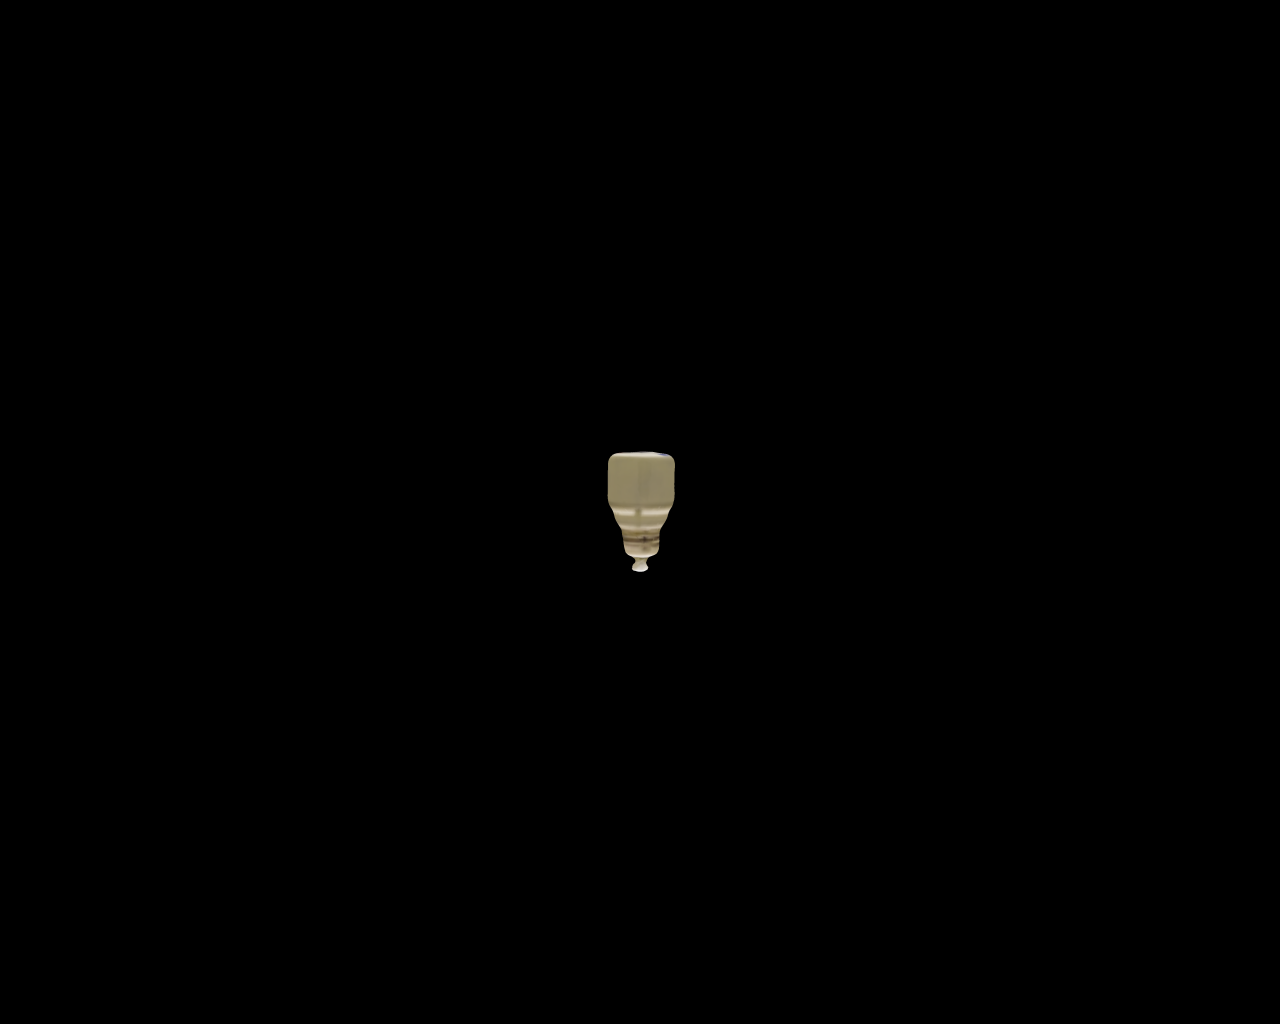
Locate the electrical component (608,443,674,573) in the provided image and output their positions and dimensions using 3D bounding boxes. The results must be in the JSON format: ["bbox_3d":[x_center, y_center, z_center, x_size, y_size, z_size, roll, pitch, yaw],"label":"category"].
[{"bbox_3d":[0.001,-0.003,0.650,0.040,0.078,0.040,0,5,0],"label":"electrical component"}]
